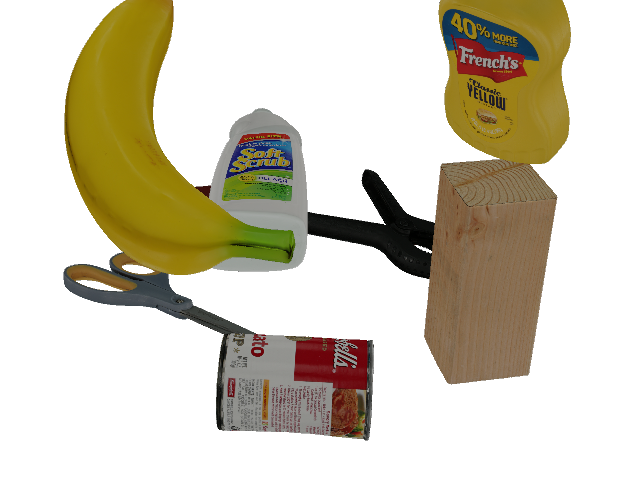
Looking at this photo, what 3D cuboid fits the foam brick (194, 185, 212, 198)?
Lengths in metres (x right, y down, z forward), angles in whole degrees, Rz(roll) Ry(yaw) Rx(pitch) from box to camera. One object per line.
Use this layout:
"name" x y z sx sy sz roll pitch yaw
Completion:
"foam brick" -0.115 -0.033 1.285 0.078 0.053 0.051 -2 28 0

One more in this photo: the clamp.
"clamp" 0.085 -0.005 1.266 0.210 0.036 0.164 35 41 25

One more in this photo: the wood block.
"wood block" 0.164 0.031 1.064 0.090 0.206 0.090 -5 31 -11

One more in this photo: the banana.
"banana" -0.074 -0.046 0.451 0.069 0.037 0.198 -8 45 -20

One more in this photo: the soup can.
"soup can" -0.017 0.099 0.725 0.102 0.068 0.068 3 0 1

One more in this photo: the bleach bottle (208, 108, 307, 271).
"bleach bottle" -0.066 -0.065 1.070 0.102 0.068 0.251 2 33 -5

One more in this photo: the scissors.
"scissors" -0.115 0.046 0.884 0.202 0.016 0.096 13 24 15

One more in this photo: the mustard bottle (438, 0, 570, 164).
"mustard bottle" 0.131 -0.142 0.764 0.096 0.058 0.191 29 -28 29
